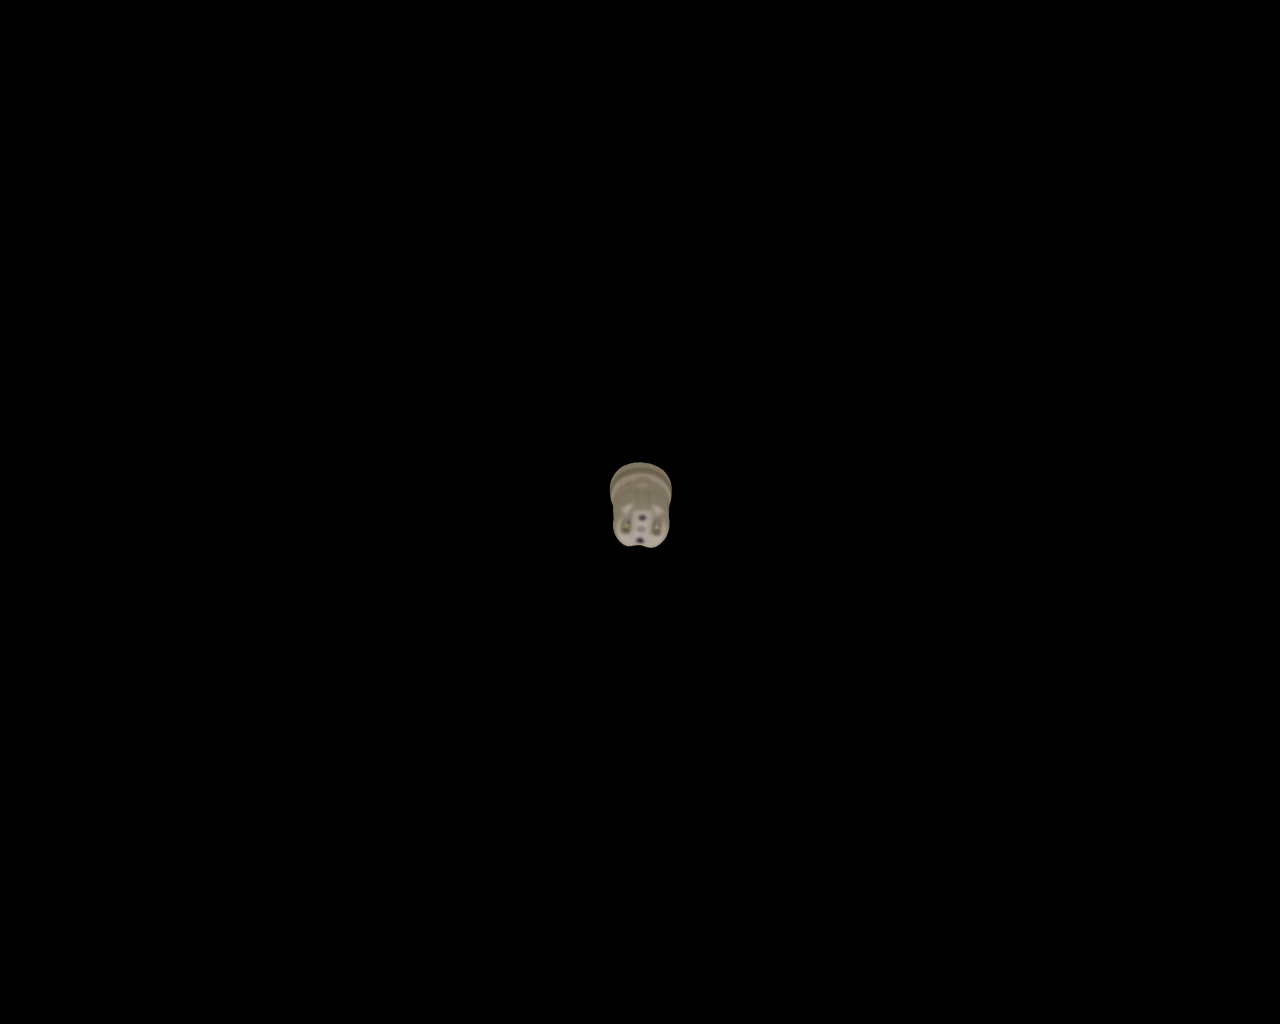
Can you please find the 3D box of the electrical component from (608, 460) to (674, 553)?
[{"bbox_3d":[0.001,-0.003,0.650,0.040,0.040,0.046,0,38,0],"label":"electrical component"}]
